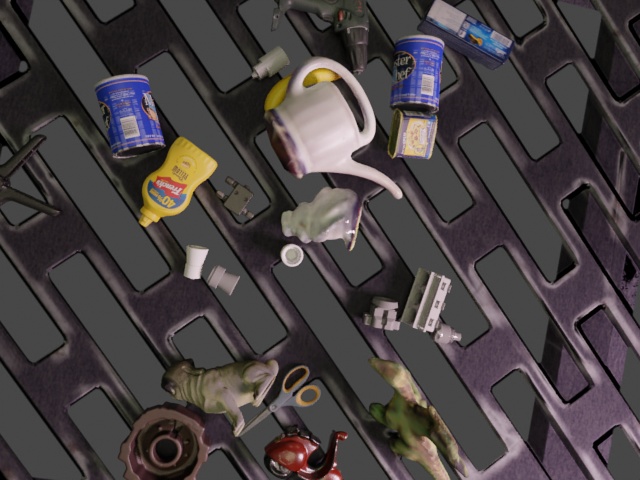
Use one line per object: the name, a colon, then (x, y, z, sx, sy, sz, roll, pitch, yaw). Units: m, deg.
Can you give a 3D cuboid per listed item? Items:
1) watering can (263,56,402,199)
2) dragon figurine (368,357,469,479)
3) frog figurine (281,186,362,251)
watering can: (0.023, -0.198, 1.065, 0.225, 0.104, 0.345, -29, 102, -7)
dragon figurine: (0.208, 0.394, 1.011, 0.123, 0.242, 0.410, -32, 92, -9)
frog figurine: (0.003, -0.053, 1.054, 0.159, 0.120, 0.140, 13, 56, 2)
